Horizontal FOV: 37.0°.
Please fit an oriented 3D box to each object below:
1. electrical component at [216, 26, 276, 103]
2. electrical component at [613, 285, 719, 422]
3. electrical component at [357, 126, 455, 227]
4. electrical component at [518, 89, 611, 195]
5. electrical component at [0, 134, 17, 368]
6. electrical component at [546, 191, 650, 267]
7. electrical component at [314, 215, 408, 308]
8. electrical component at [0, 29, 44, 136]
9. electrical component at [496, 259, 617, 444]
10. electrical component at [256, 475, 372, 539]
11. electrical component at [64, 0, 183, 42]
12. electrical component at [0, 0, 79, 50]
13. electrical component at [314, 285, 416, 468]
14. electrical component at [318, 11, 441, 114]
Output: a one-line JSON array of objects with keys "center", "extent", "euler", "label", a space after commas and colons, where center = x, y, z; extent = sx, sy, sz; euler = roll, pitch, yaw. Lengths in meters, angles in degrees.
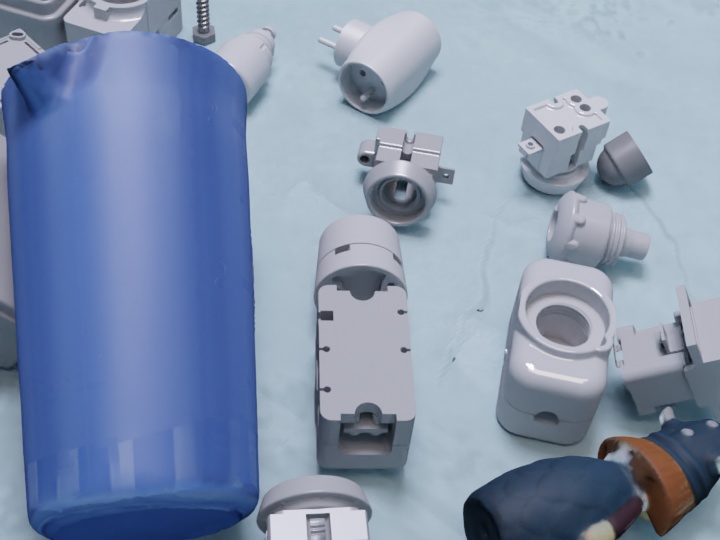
[{"center": [-0.083, -0.151, 0.781], "extent": [0.040, 0.040, 0.078], "euler": [20, 50, 12], "label": "electrical component"}, {"center": [0.180, 0.052, 0.607], "extent": [0.064, 0.081, 0.042], "euler": [-16, 45, 19], "label": "electrical component"}, {"center": [0.028, -0.061, 0.710], "extent": [0.066, 0.048, 0.055], "euler": [10, 41, 3], "label": "electrical component"}, {"center": [0.136, -0.085, 0.733], "extent": [0.066, 0.055, 0.048], "euler": [-22, 54, -23], "label": "electrical component"}, {"center": [-0.216, -0.018, 0.610], "extent": [0.109, 0.056, 0.108], "euler": [34, 43, -27], "label": "electrical component"}, {"center": [0.153, -0.022, 0.688], "extent": [0.062, 0.048, 0.048], "euler": [14, 49, -2], "label": "electrical component"}, {"center": [0.000, 0.000, 0.648], "extent": [0.055, 0.055, 0.047], "euler": [2, 45, -4], "label": "electrical component"}, {"center": [-0.244, -0.104, 0.711], "extent": [0.096, 0.061, 0.062], "euler": [-33, 59, -29], "label": "electrical component"}, {"center": [0.113, 0.043, 0.617], "extent": [0.054, 0.059, 0.095], "euler": [12, 49, 5], "label": "electrical component"}, {"center": [-0.021, 0.137, 0.524], "extent": [0.078, 0.058, 0.057], "euler": [-1, 52, -7], "label": "electrical component"}, {"center": [-0.173, -0.186, 0.793], "extent": [0.050, 0.055, 0.089], "euler": [18, 50, 11], "label": "electrical component"}, {"center": [-0.235, -0.213, 0.810], "extent": [0.078, 0.057, 0.113], "euler": [17, 50, 10], "label": "electrical component"}, {"center": [0.001, 0.061, 0.593], "extent": [0.050, 0.055, 0.089], "euler": [1, 49, -4], "label": "electrical component"}, {"center": [0.007, -0.161, 0.796], "extent": [0.079, 0.043, 0.077], "euler": [28, 52, 18], "label": "electrical component"}]
